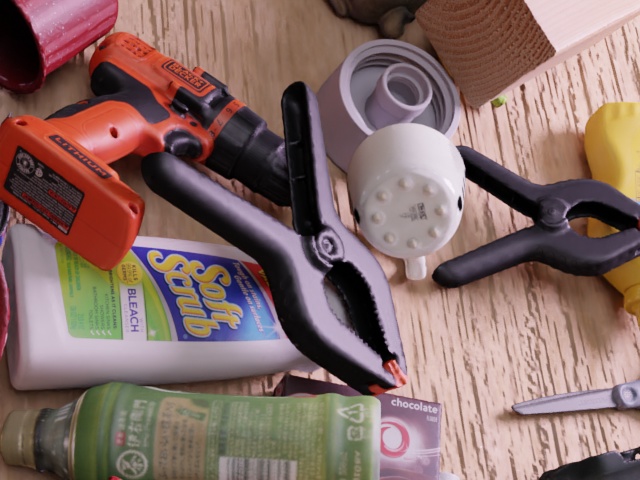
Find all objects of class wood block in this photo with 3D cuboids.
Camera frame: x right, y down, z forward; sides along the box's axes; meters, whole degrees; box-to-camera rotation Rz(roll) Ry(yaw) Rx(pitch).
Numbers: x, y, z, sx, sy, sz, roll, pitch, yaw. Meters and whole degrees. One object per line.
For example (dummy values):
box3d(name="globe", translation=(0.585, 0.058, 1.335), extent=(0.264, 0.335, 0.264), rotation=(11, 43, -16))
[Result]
box3d(name="wood block", translation=(0.182, -0.190, 0.851), extent=(0.205, 0.090, 0.091), rotation=(-31, 88, -44))

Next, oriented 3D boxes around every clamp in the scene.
box3d(name="clamp", translation=(-0.004, 0.001, 0.676), extent=(0.210, 0.036, 0.164), rotation=(55, 42, -9))
box3d(name="clamp", translation=(0.167, -0.021, 0.805), extent=(0.171, 0.039, 0.120), rotation=(-1, 67, 1))

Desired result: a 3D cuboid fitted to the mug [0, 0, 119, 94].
box3d(name="mug", translation=(-0.194, -0.169, 0.721), extent=(0.093, 0.117, 0.081), rotation=(19, 46, 32))

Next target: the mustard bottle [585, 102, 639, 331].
box3d(name="mustard bottle", translation=(0.260, -0.014, 0.846), extent=(0.096, 0.058, 0.191), rotation=(13, 62, -12))

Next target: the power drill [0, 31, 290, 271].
box3d(name="power drill", translation=(-0.106, -0.053, 0.692), extent=(0.184, 0.057, 0.187), rotation=(33, 33, 7))

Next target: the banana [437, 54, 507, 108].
box3d(name="banana", translation=(0.126, -0.204, 0.902), extent=(0.069, 0.037, 0.197), rotation=(24, 59, -33))

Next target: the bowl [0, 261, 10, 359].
box3d(name="bowl", translation=(-0.255, 0.037, 0.608), extent=(0.162, 0.055, 0.162), rotation=(0, 93, -6))

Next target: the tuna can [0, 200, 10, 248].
box3d(name="tuna can", translation=(-0.241, -0.017, 0.673), extent=(0.086, 0.034, 0.086), rotation=(8, 63, -17))

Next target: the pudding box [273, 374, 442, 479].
box3d(name="pudding box", translation=(0.021, 0.143, 0.693), extent=(0.113, 0.039, 0.090), rotation=(13, 62, -14))

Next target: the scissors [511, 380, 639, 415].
box3d(name="scissors", translation=(0.241, 0.132, 0.795), extent=(0.201, 0.016, 0.096), rotation=(-18, 74, -27))

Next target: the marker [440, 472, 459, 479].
box3d(name="marker", translation=(0.074, 0.211, 0.692), extent=(0.020, 0.020, 0.121), rotation=(19, 61, -12))

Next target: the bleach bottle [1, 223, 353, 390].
box3d(name="bleach bottle", translation=(-0.073, 0.041, 0.694), extent=(0.250, 0.068, 0.102), rotation=(-1, 63, -24))

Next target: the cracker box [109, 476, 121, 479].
box3d(name="cracker box", translation=(-0.100, 0.255, 0.543), extent=(0.164, 0.072, 0.213), rotation=(34, 76, -2))
